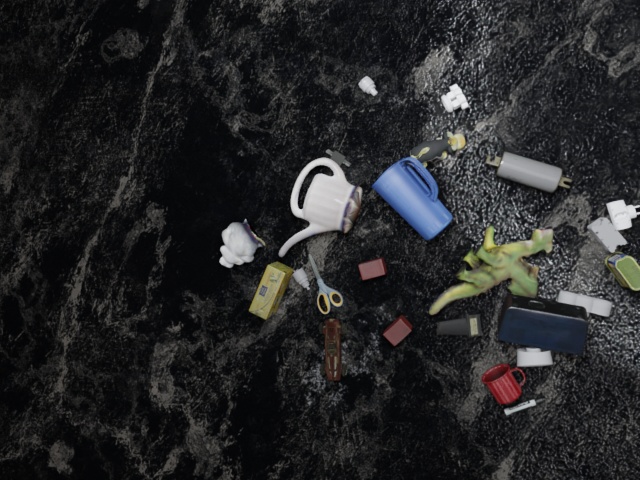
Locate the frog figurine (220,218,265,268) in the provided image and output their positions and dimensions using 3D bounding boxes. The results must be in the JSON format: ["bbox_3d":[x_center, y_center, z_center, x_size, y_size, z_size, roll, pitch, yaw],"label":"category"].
[{"bbox_3d":[-0.276,0.021,1.699,0.159,0.124,0.136,-39,103,1],"label":"frog figurine"}]

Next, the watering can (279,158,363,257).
[{"bbox_3d":[0.005,-0.082,1.629,0.225,0.104,0.346,19,96,12],"label":"watering can"}]

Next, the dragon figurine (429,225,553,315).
[{"bbox_3d":[0.527,0.116,1.516,0.243,0.124,0.405,33,108,2],"label":"dragon figurine"}]
